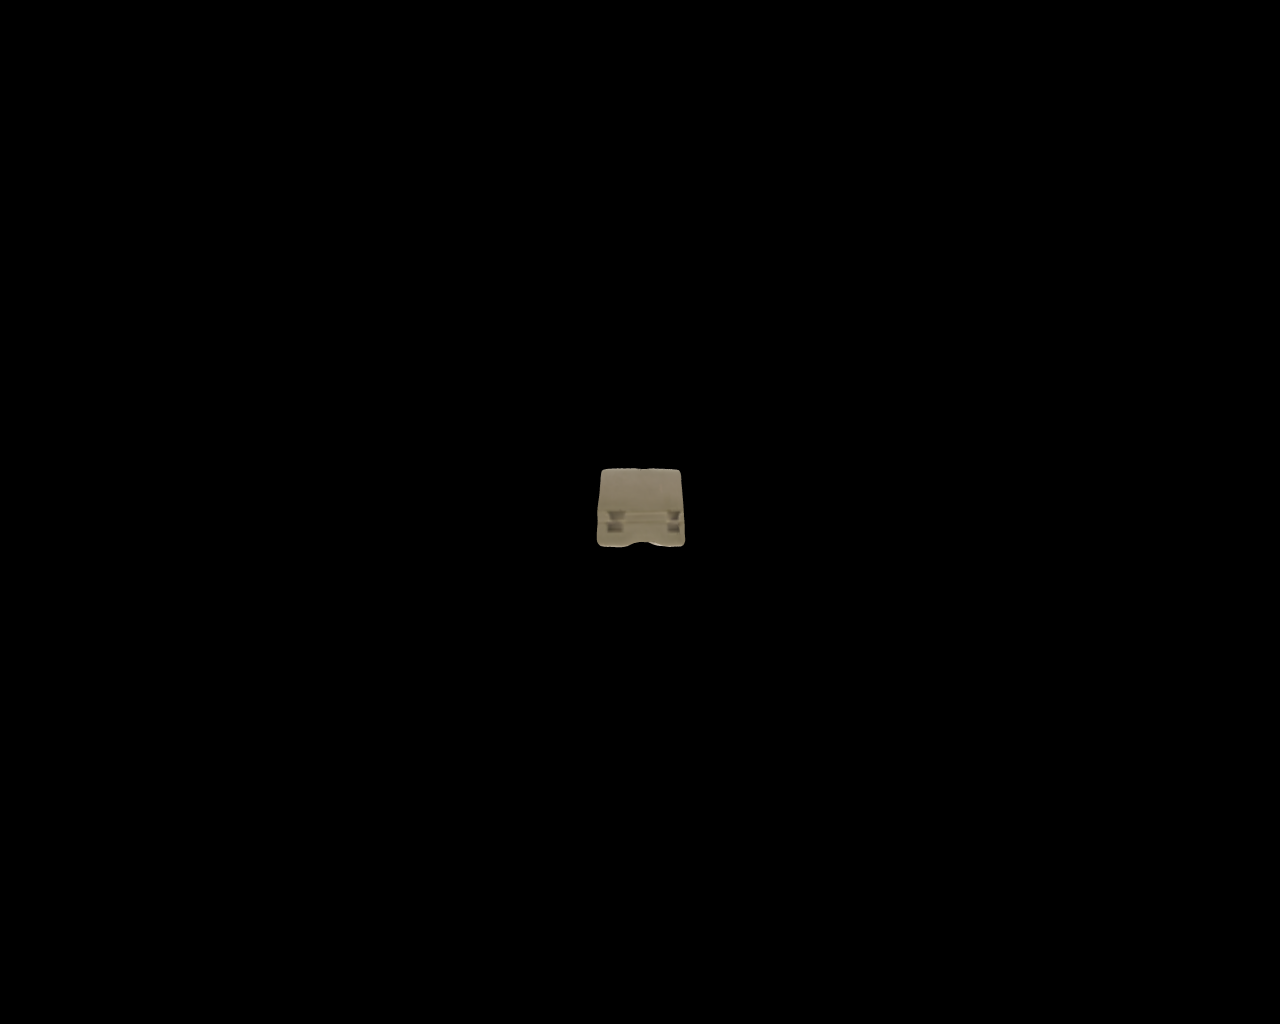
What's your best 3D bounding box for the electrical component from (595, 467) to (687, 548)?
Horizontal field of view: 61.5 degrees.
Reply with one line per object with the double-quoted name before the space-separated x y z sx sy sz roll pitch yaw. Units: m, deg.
"electrical component" 0.001 -0.003 0.650 0.055 0.047 0.055 0 0 0
